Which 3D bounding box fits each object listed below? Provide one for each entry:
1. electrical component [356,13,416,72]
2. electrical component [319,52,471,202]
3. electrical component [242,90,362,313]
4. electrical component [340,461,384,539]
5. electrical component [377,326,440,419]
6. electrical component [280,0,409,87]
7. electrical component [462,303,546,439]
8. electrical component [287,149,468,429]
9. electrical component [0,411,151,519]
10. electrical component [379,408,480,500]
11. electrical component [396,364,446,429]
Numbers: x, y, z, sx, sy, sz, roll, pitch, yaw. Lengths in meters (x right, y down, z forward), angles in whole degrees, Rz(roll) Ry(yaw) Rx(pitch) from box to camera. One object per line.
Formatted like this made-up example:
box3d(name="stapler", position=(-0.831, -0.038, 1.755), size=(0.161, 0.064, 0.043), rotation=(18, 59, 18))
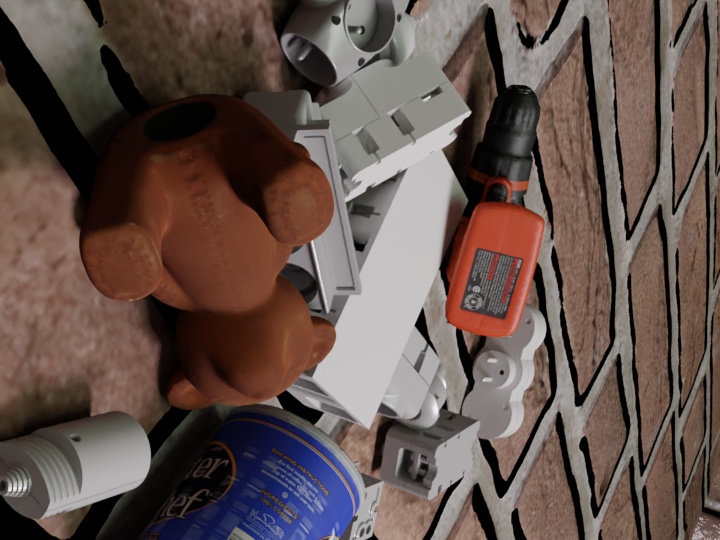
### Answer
box3d(name="electrical component", position=(0.006, -0.145, 0.696), size=(0.062, 0.043, 0.043), rotation=(-44, 140, -41))
box3d(name="electrical component", position=(0.014, -0.093, 0.674), size=(0.089, 0.055, 0.050), rotation=(-30, 170, -18))
box3d(name="electrical component", position=(-0.044, -0.040, 0.634), size=(0.063, 0.079, 0.121), rotation=(-77, 162, -47))
box3d(name="electrical component", position=(-0.019, 0.172, 0.801), size=(0.048, 0.055, 0.066), rotation=(-2, 106, -61))
box3d(name="electrical component", position=(0.017, 0.074, 0.819), size=(0.059, 0.054, 0.095), rotation=(-65, 151, -16))
box3d(name="electrical component", position=(-0.016, -0.164, 0.641), size=(0.077, 0.044, 0.079), rotation=(-52, 131, -19))
box3d(name="electrical component", position=(0.135, 0.097, 1.048), size=(0.074, 0.052, 0.138), rotation=(11, 94, -62))
box3d(name="electrical component", position=(0.000, 0.000, 0.741), size=(0.186, 0.060, 0.105), rotation=(-65, 151, -16))
box3d(name="electrical component", position=(-0.148, 0.099, 0.539), size=(0.081, 0.043, 0.043), rotation=(-6, 110, -60))
box3d(name="electrical component", position=(0.058, 0.155, 0.933), size=(0.089, 0.056, 0.050), rotation=(-15, 117, -59))
box3d(name="electrical component", position=(0.053, 0.101, 0.911), size=(0.062, 0.048, 0.048), rotation=(-47, 142, -52))
